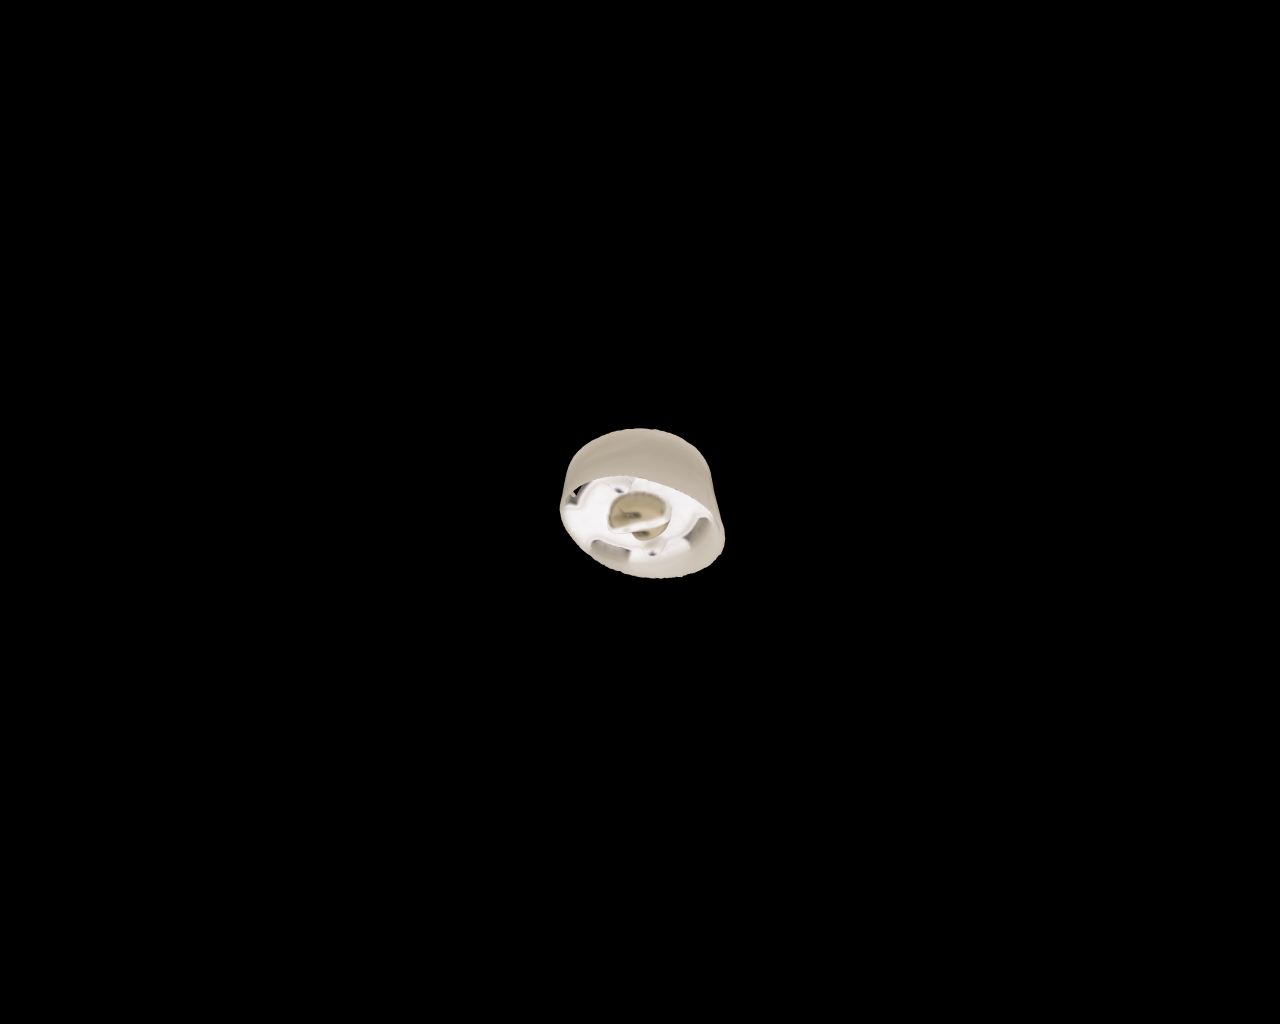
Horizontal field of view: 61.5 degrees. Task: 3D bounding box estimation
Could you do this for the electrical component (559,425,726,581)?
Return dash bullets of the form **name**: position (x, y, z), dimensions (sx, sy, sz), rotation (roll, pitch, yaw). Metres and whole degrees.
- **electrical component**: position (0.001, -0.003, 0.650), dimensions (0.099, 0.064, 0.099), rotation (0, -43, 0)
